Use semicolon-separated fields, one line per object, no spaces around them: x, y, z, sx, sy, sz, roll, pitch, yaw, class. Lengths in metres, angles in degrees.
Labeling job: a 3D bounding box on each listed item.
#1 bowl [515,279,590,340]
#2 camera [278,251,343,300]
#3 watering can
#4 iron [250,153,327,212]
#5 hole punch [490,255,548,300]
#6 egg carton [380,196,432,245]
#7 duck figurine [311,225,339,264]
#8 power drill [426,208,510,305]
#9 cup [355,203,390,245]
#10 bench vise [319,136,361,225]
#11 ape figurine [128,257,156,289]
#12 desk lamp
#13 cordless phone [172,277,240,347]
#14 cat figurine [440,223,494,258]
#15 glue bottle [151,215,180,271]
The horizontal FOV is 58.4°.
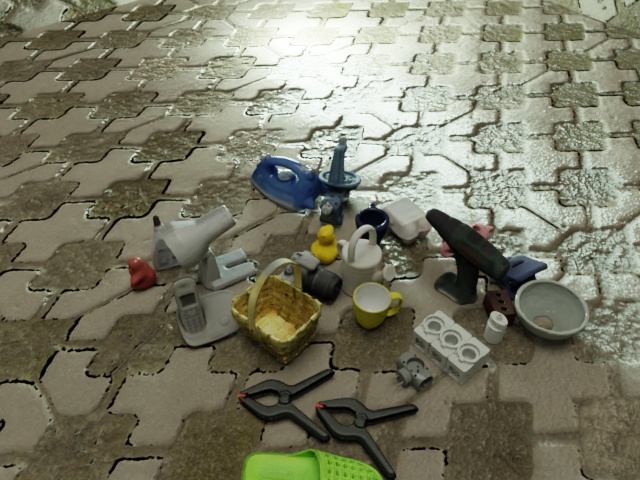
0.539;0.177;1.354;0.167;0.075;0.167;0;45;0;bowl
-0.024;0.100;1.410;0.136;0.101;0.143;23;49;22;camera
0.109;0.046;1.398;0.172;0.194;0.101;17;47;17;watering can
-0.105;-0.189;1.674;0.257;0.141;0.119;23;49;22;iron
0.497;0.081;1.439;0.109;0.091;0.100;-22;49;-21;hole punch
0.234;-0.057;1.593;0.107;0.069;0.150;-25;50;-23;egg carton
0.014;0.005;1.516;0.077;0.086;0.104;11;46;11;duck figurine
0.340;0.049;1.386;0.228;0.208;0.076;32;53;29;power drill
0.139;-0.035;1.552;0.091;0.095;0.117;1;45;1;cup
0.057;-0.161;1.591;0.121;0.220;0.207;-1;45;-1;bench vise
-0.455;0.078;1.436;0.076;0.092;0.078;10;45;10;ape figurine
-0.276;0.020;1.409;0.204;0.214;0.117;-23;49;-22;desk lamp
-0.258;0.146;1.301;0.148;0.185;0.094;-20;48;-20;cordless phone
0.388;-0.008;1.509;0.127;0.118;0.067;8;45;8;cat figurine
-0.399;0.003;1.454;0.078;0.173;0.037;-14;46;-14;glue bottle
